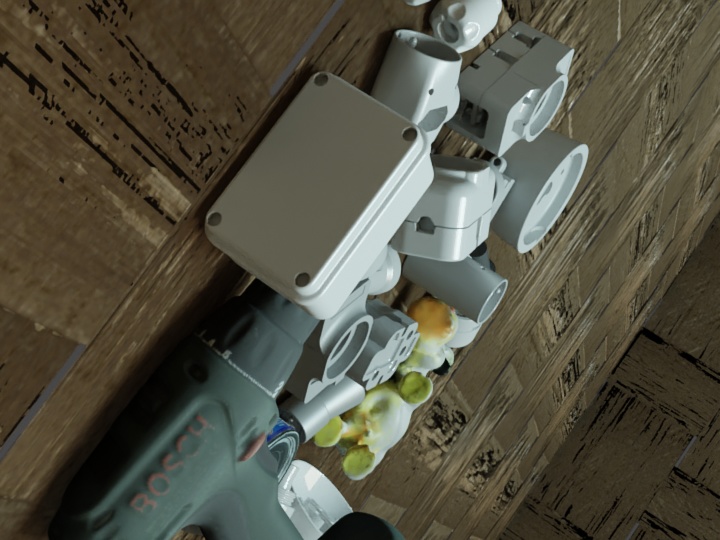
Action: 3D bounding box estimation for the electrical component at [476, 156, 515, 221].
[{"bbox_3d":[0.094,-0.064,0.865,0.066,0.048,0.055,-60,168,8],"label":"electrical component"}]

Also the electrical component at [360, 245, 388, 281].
[{"bbox_3d":[-0.011,-0.027,0.660,0.055,0.055,0.047,-46,155,-27],"label":"electrical component"}]

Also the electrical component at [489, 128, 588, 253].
[{"bbox_3d":[0.143,-0.076,0.937,0.108,0.060,0.108,-47,158,-25],"label":"electrical component"}]

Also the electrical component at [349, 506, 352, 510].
[{"bbox_3d":[-0.050,0.242,1.004,0.081,0.042,0.063,-35,153,-45],"label":"electrical component"}]

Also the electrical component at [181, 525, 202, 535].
[{"bbox_3d":[-0.100,0.137,0.706,0.055,0.055,0.047,-31,144,-51],"label":"electrical component"}]

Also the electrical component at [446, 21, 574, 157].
[{"bbox_3d":[0.113,-0.131,0.787,0.089,0.056,0.050,-45,157,-31],"label":"electrical component"}]

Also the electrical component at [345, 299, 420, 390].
[{"bbox_3d":[0.001,0.049,0.802,0.078,0.057,0.058,-18,137,-61],"label":"electrical component"}]

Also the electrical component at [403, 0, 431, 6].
[{"bbox_3d":[0.041,-0.172,0.585,0.061,0.035,0.035,-47,159,-31],"label":"electrical component"}]

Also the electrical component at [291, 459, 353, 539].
[{"bbox_3d":[-0.040,0.218,0.916,0.064,0.099,0.099,-51,161,2],"label":"electrical component"}]

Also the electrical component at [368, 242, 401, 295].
[{"bbox_3d":[0.000,0.000,0.751,0.046,0.040,0.040,-16,136,-54],"label":"electrical component"}]

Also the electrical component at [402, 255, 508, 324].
[{"bbox_3d":[0.084,0.008,0.903,0.043,0.077,0.079,-59,161,5],"label":"electrical component"}]

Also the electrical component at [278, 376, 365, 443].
[{"bbox_3d":[-0.034,0.103,0.830,0.065,0.044,0.044,-37,153,-32],"label":"electrical component"}]

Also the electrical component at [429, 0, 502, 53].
[{"bbox_3d":[0.071,-0.163,0.671,0.061,0.035,0.035,-46,158,-34],"label":"electrical component"}]

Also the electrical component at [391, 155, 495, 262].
[{"bbox_3d":[0.061,-0.048,0.769,0.095,0.054,0.059,-35,134,-65],"label":"electrical component"}]

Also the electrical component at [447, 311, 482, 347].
[{"bbox_3d":[0.090,0.039,1.002,0.055,0.055,0.047,-41,159,-37],"label":"electrical component"}]

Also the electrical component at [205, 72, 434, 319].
[{"bbox_3d":[-0.020,-0.040,0.581,0.113,0.078,0.057,-54,163,-8],"label":"electrical component"}]

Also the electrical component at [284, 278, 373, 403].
[{"bbox_3d":[-0.030,0.038,0.713,0.050,0.056,0.089,-38,153,-42],"label":"electrical component"}]

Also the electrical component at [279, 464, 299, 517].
[{"bbox_3d":[-0.071,0.182,0.861,0.062,0.048,0.048,-61,161,-10],"label":"electrical component"}]

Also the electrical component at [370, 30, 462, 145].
[{"bbox_3d":[0.036,-0.105,0.664,0.079,0.043,0.077,-26,144,-55],"label":"electrical component"}]
